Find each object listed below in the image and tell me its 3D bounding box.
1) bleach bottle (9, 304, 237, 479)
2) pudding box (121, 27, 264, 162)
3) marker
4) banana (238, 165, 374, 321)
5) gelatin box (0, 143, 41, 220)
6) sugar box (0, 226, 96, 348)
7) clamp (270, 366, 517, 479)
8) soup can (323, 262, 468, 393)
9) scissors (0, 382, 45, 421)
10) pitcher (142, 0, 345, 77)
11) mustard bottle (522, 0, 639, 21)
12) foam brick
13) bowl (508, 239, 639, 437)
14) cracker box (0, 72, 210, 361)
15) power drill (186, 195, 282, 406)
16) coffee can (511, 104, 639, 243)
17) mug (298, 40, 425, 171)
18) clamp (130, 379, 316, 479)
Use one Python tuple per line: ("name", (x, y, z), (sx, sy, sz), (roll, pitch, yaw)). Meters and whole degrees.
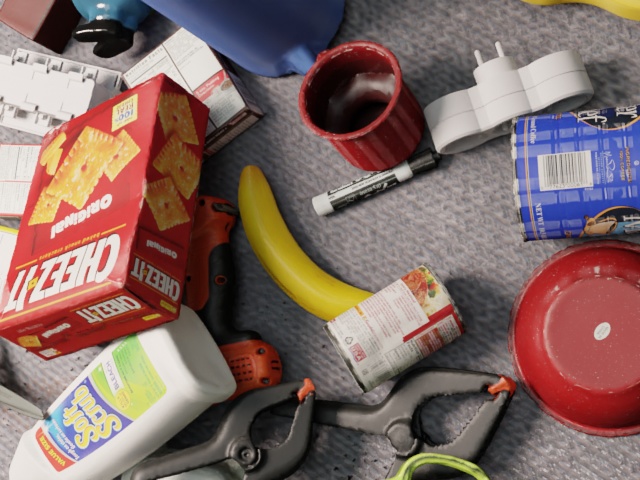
("bleach bottle", (-0.188, 0.166, 0.920), (0.251, 0.068, 0.103), (-44, 60, 20))
("pudding box", (-0.121, -0.136, 1.001), (0.090, 0.039, 0.113), (-37, 72, 11))
("marker", (0.051, -0.052, 0.944), (0.121, 0.020, 0.020), (-23, 77, 14))
("banana", (-0.016, 0.015, 0.951), (0.198, 0.037, 0.069), (41, 67, 15))
("gelatin box", (-0.278, -0.056, 1.045), (0.089, 0.030, 0.073), (3, 83, 17))
("sugar box", (-0.284, 0.038, 1.027), (0.176, 0.048, 0.093), (14, 87, 16))
("clamp", (0.074, 0.178, 0.897), (0.210, 0.036, 0.164), (-25, 77, 17))
("soup can", (0.062, 0.073, 0.887), (0.102, 0.068, 0.068), (-31, 74, -2))
("scissors", (-0.307, 0.120, 1.000), (0.202, 0.016, 0.096), (-8, 67, 41))
("pitcher", (-0.090, -0.238, 0.896), (0.149, 0.242, 0.145), (14, 89, 26))
("mustard bottle", (0.206, -0.244, 0.899), (0.192, 0.058, 0.096), (14, 85, 20))
("foam brick", (-0.270, -0.233, 1.054), (0.051, 0.053, 0.078), (29, 91, 19))
("bowl", (0.228, 0.076, 0.852), (0.162, 0.055, 0.162), (-3, 82, 17))
("cracker box", (-0.186, -0.020, 0.917), (0.164, 0.072, 0.213), (-19, 51, 34))
("power drill", (-0.131, 0.063, 0.970), (0.185, 0.057, 0.187), (-12, 81, 19))
("coffee can", (0.228, -0.054, 0.843), (0.140, 0.102, 0.103), (-5, 81, 17))
("mug", (0.034, -0.118, 0.920), (0.093, 0.081, 0.117), (-40, 57, 5))
("clamp", (-0.059, 0.191, 0.890), (0.171, 0.039, 0.120), (-38, 88, -7))
